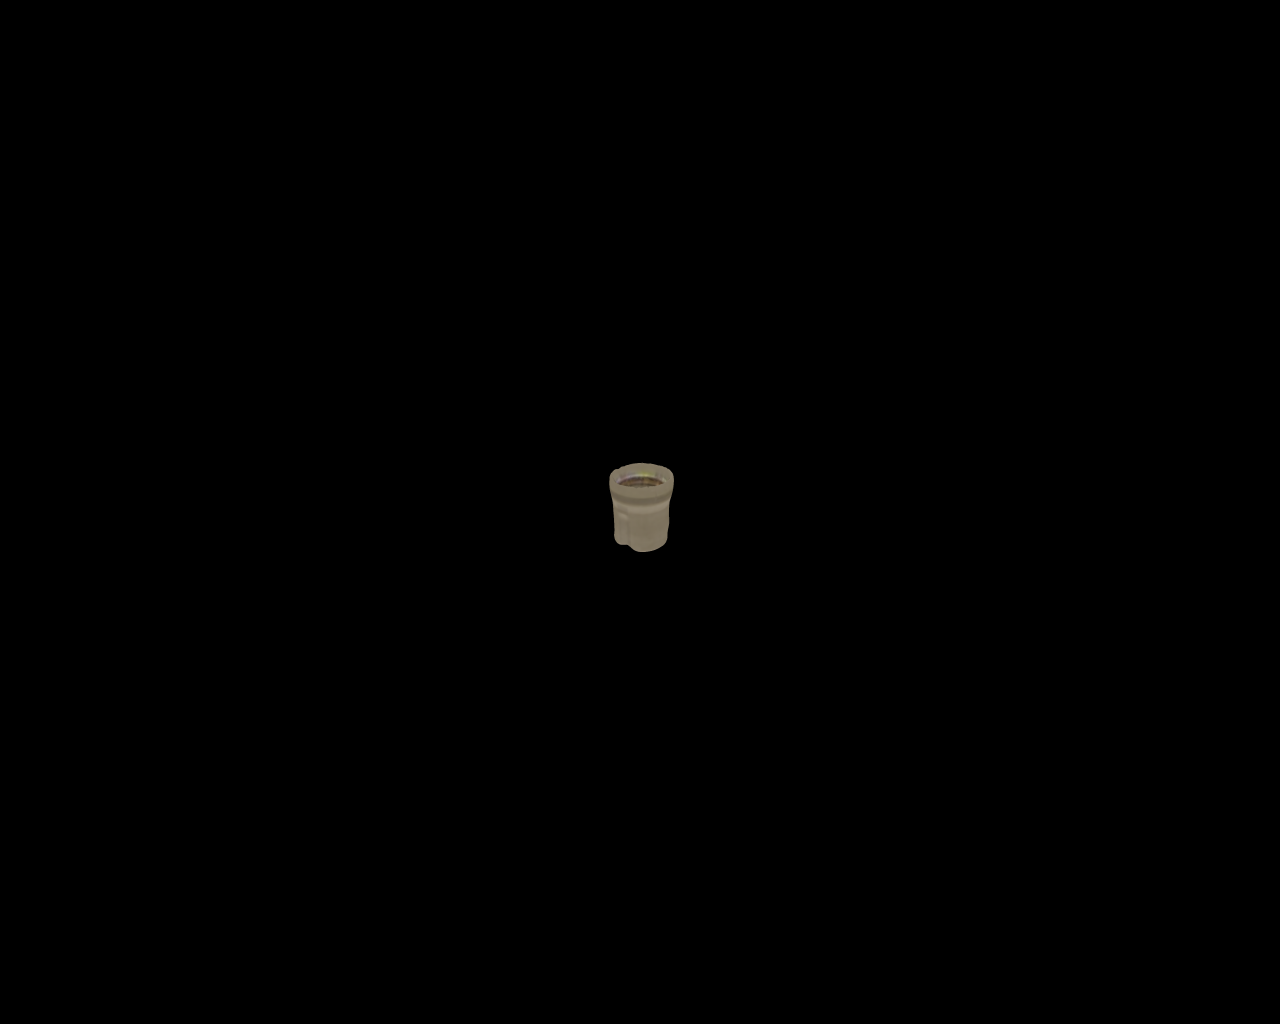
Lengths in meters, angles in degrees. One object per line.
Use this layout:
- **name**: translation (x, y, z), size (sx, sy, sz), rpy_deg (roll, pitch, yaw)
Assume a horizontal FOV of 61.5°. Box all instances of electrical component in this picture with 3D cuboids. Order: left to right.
- **electrical component**: translation (0.001, -0.003, 0.650), size (0.040, 0.046, 0.040), rpy_deg (0, 25, 0)
